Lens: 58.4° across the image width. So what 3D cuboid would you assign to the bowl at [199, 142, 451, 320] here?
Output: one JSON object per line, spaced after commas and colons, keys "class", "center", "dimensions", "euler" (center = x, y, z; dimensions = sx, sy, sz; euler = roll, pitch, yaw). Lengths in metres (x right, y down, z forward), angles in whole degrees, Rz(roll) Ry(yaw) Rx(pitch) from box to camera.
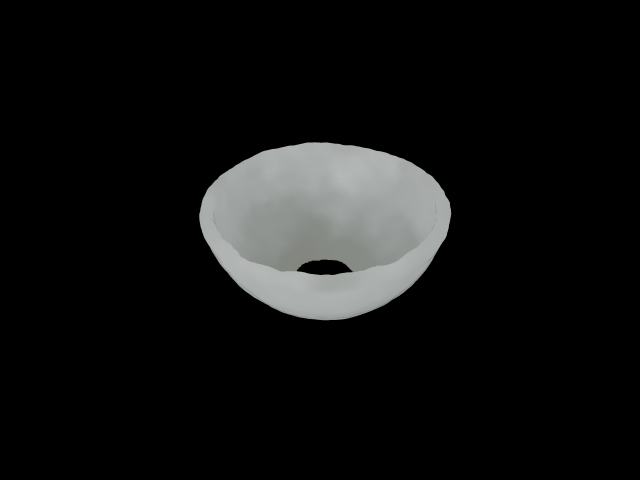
{"class": "bowl", "center": [0.004, 0.001, 0.400], "dimensions": [0.167, 0.075, 0.167], "euler": [0, 37, 0]}
